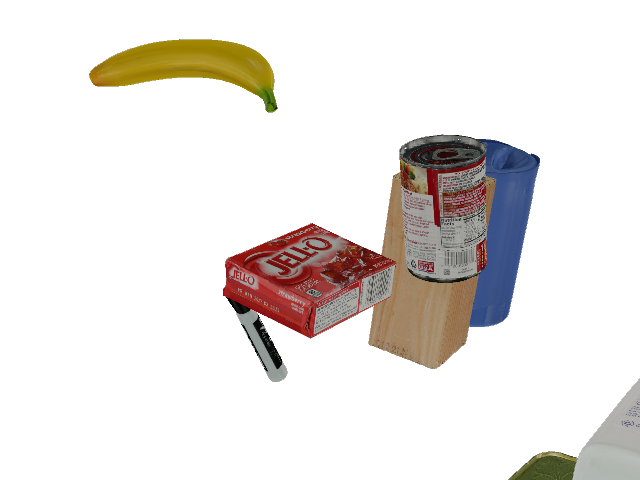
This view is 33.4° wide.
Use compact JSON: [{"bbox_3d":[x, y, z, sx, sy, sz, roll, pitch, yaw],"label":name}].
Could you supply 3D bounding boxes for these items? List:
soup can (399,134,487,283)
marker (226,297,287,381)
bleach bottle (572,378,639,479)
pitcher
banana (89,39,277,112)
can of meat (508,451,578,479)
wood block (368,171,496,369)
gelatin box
[{"bbox_3d":[0.100,-0.025,0.853,0.068,0.102,0.068,-4,25,2],"label":"soup can"},{"bbox_3d":[-0.058,0.082,0.959,0.020,0.121,0.020,-13,40,11],"label":"marker"},{"bbox_3d":[0.243,0.100,0.634,0.103,0.068,0.250,19,30,31],"label":"bleach bottle"},{"bbox_3d":[0.208,-0.007,1.449,0.149,0.243,0.145,5,24,3],"label":"pitcher"},{"bbox_3d":[-0.124,-0.166,1.025,0.198,0.037,0.069,9,45,18],"label":"banana"},{"bbox_3d":[0.192,0.244,0.912,0.058,0.084,0.101,10,27,42],"label":"can of meat"},{"bbox_3d":[0.125,0.026,1.200,0.090,0.206,0.090,19,25,26],"label":"wood block"},{"bbox_3d":[-0.006,0.023,0.684,0.073,0.030,0.089,25,30,32],"label":"gelatin box"}]
